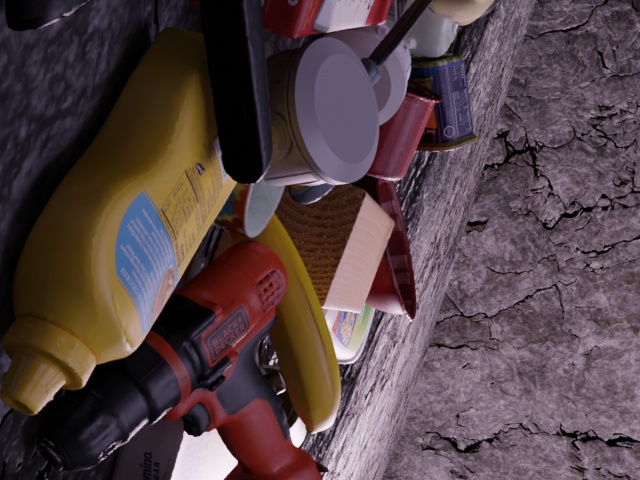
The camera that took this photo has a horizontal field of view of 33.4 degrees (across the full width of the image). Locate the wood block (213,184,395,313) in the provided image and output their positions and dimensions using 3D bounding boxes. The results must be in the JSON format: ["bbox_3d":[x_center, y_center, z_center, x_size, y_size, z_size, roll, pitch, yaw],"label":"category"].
[{"bbox_3d":[-0.006,0.001,0.847,0.206,0.090,0.091,25,84,-79],"label":"wood block"}]

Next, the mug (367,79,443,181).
[{"bbox_3d":[0.051,-0.108,0.959,0.117,0.093,0.081,-89,-161,-72],"label":"mug"}]

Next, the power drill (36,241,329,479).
[{"bbox_3d":[-0.070,0.118,0.636,0.184,0.057,0.187,-41,132,-36],"label":"power drill"}]

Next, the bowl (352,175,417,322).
[{"bbox_3d":[0.050,0.004,1.035,0.162,0.055,0.162,-11,90,-78],"label":"bowl"}]

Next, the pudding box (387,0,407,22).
[{"bbox_3d":[0.062,-0.249,0.877,0.113,0.039,0.090,82,29,-68],"label":"pudding box"}]

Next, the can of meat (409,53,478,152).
[{"bbox_3d":[0.096,-0.132,1.019,0.057,0.102,0.084,-22,109,-39],"label":"can of meat"}]

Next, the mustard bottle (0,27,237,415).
[{"bbox_3d":[-0.092,-0.003,0.502,0.096,0.058,0.191,85,27,-55],"label":"mustard bottle"}]

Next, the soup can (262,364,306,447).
[{"bbox_3d":[-0.047,0.160,0.980,0.102,0.068,0.068,83,29,-68],"label":"soup can"}]

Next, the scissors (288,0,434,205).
[{"bbox_3d":[0.031,-0.097,0.702,0.202,0.016,0.096,-43,-145,7],"label":"scissors"}]

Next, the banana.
[{"bbox_3d":[-0.024,0.052,0.712,0.037,0.070,0.198,-24,105,-30],"label":"banana"}]

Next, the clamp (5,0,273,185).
[{"bbox_3d":[-0.045,-0.137,0.469,0.164,0.036,0.210,45,56,-54],"label":"clamp"}]

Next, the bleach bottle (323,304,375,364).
[{"bbox_3d":[0.001,0.073,1.083,0.250,0.068,0.102,30,78,-77],"label":"bleach bottle"}]

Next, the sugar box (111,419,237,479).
[{"bbox_3d":[-0.095,0.147,0.779,0.176,0.048,0.093,-16,122,-78],"label":"sugar box"}]

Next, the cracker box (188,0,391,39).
[{"bbox_3d":[0.010,-0.208,0.614,0.213,0.072,0.164,-42,152,-70],"label":"cracker box"}]
